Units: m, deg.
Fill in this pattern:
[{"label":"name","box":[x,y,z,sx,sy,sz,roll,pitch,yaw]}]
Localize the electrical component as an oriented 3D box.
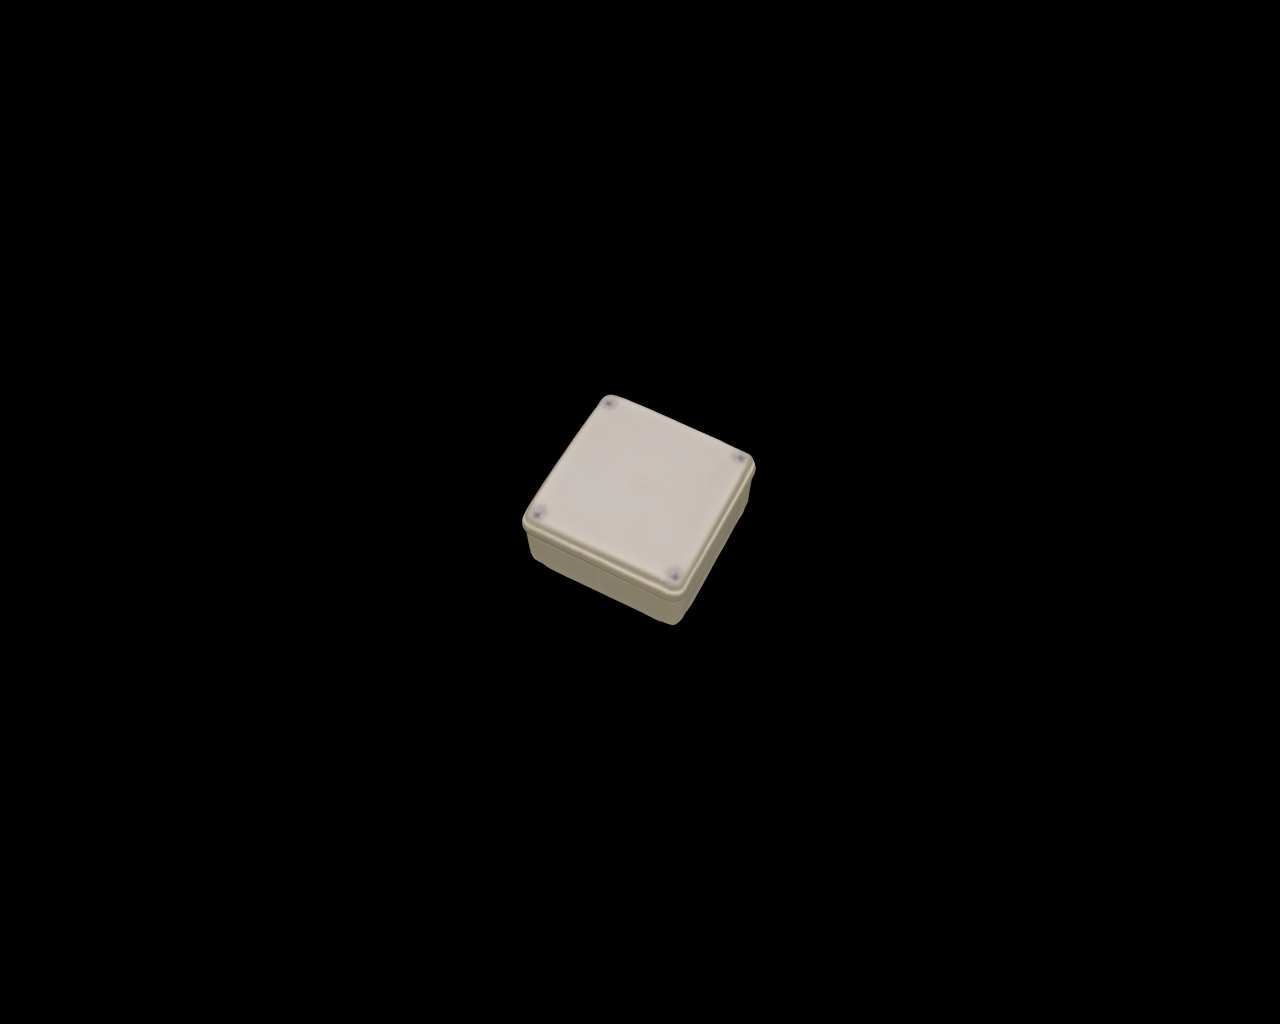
[{"label":"electrical component","box":[0.001,-0.003,0.650,0.109,0.109,0.056,25,-27,14]}]
